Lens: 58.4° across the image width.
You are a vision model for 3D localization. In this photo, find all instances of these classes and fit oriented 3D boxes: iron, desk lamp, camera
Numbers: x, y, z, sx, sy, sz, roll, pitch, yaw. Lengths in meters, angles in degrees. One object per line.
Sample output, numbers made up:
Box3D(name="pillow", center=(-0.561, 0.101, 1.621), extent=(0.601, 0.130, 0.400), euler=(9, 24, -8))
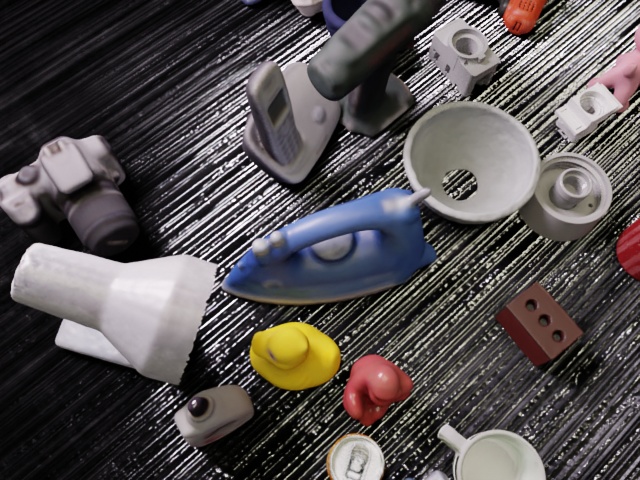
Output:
Box3D(name="iron", center=(0.006, 0.002, 0.649), extent=(0.258, 0.141, 0.118), euler=(-16, 70, -7))
Box3D(name="desk lamp", center=(-0.196, 0.073, 0.579), extent=(0.203, 0.213, 0.118), euler=(13, 69, 4))
Box3D(name="camera", center=(-0.291, -0.043, 0.682), extent=(0.143, 0.101, 0.136), euler=(-34, 73, -13))

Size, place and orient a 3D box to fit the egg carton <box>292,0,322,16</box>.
Box3D(name="egg carton", center=(0.007, -0.401, 0.843), extent=(0.107, 0.069, 0.150), euler=(0, 69, -1))

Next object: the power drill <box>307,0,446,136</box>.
Box3D(name="power drill", center=(0.082, -0.229, 0.704), extent=(0.230, 0.208, 0.075), euler=(-41, 75, -15))

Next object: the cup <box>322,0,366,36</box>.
Box3D(name="cup", center=(0.051, -0.306, 0.793), extent=(0.091, 0.095, 0.118), euler=(15, 69, 5))

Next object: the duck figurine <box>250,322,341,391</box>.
Box3D(name="duck figurine", center=(-0.028, 0.123, 0.632), extent=(0.104, 0.086, 0.077), euler=(9, 69, 2))

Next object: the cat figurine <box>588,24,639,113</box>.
Box3D(name="cat figurine", center=(0.439, -0.252, 0.768), extent=(0.067, 0.118, 0.128), euler=(43, 74, 14))

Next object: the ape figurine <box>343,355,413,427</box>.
Box3D(name="ape figurine", center=(0.063, 0.158, 0.617), extent=(0.078, 0.092, 0.076), euler=(-3, 69, -2))

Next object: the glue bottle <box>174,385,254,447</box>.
Box3D(name="glue bottle", center=(-0.109, 0.171, 0.565), extent=(0.078, 0.173, 0.037), euler=(-31, 72, -12))

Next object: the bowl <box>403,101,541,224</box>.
Box3D(name="bowl", center=(0.183, -0.087, 0.723), extent=(0.167, 0.075, 0.167), euler=(0, 69, -1))

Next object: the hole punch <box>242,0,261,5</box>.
Box3D(name="hole punch", center=(-0.097, -0.419, 0.836), extent=(0.109, 0.091, 0.101), euler=(-33, 73, -13))

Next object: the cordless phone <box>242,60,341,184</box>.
Box3D(name="cordless phone", center=(-0.036, -0.167, 0.690), extent=(0.094, 0.185, 0.148), euler=(24, 70, 8))

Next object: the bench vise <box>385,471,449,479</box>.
Box3D(name="bench vise", center=(0.032, 0.279, 0.501), extent=(0.121, 0.220, 0.208), euler=(29, 71, 10))
